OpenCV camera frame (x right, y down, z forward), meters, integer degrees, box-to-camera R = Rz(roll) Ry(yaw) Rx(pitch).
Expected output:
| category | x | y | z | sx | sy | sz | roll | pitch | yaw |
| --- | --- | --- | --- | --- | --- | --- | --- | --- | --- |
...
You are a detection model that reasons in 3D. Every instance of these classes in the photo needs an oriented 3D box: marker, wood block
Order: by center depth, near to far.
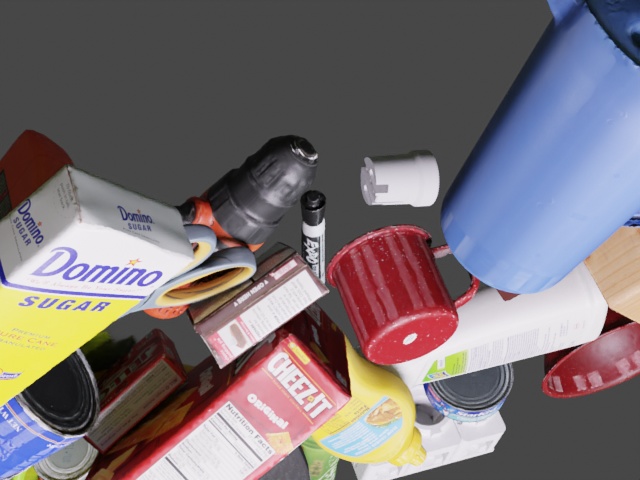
| category | x | y | z | sx | sy | sz | roll | pitch | yaw |
| --- | --- | --- | --- | --- | --- | --- | --- | --- | --- |
| marker | -0.005 | 0.001 | 0.807 | 0.020 | 0.020 | 0.121 | -16 | 149 | -10 |
| wood block | 0.329 | -0.023 | 0.908 | 0.206 | 0.090 | 0.090 | -36 | 147 | 23 |

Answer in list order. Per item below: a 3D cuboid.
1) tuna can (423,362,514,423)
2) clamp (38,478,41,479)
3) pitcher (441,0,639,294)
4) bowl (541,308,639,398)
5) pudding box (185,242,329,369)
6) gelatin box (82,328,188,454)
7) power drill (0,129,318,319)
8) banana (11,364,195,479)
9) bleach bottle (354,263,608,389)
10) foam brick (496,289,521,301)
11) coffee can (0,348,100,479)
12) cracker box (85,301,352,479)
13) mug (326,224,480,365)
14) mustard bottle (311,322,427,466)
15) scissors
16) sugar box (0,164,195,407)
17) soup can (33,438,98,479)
| category | x | y | z | sx | sy | sz | roll | pitch | yaw |
| --- | --- | --- | --- | --- | --- | --- | --- | --- | --- |
| tuna can | 0.144 | 0.134 | 1.046 | 0.086 | 0.086 | 0.034 | -15 | 150 | -12 |
| clamp | -0.200 | 0.252 | 1.066 | 0.171 | 0.039 | 0.120 | 2 | 137 | -28 |
| pitcher | 0.185 | -0.062 | 0.712 | 0.144 | 0.149 | 0.243 | -14 | 153 | -29 |
| bowl | 0.298 | 0.104 | 1.121 | 0.162 | 0.055 | 0.162 | -16 | 149 | -10 |
| pudding box | -0.048 | 0.043 | 0.756 | 0.090 | 0.039 | 0.113 | -36 | -173 | -6 |
| gelatin box | -0.147 | 0.115 | 0.826 | 0.089 | 0.073 | 0.030 | -43 | 108 | -2 |
| power drill | -0.113 | -0.015 | 0.677 | 0.187 | 0.057 | 0.185 | 11 | 137 | -42 |
| banana | -0.175 | 0.138 | 0.890 | 0.197 | 0.037 | 0.069 | -21 | 128 | -8 |
| bleach bottle | 0.134 | 0.086 | 0.988 | 0.250 | 0.068 | 0.102 | -16 | 147 | -4 |
| foam brick | 0.158 | 0.008 | 0.888 | 0.053 | 0.051 | 0.078 | -28 | 149 | 11 |
| coffee can | -0.247 | 0.129 | 0.777 | 0.140 | 0.103 | 0.102 | -32 | 148 | 16 |
| cracker box | -0.080 | 0.136 | 0.798 | 0.214 | 0.072 | 0.164 | -41 | -172 | 7 |
| mug | 0.072 | 0.043 | 0.859 | 0.117 | 0.081 | 0.093 | -21 | 149 | -1 |
| mustard bottle | 0.027 | 0.146 | 0.944 | 0.096 | 0.058 | 0.191 | -39 | 118 | 21 |
| scissors | -0.139 | 0.036 | 0.676 | 0.201 | 0.016 | 0.096 | -18 | 153 | -5 |
| sugar box | -0.167 | 0.033 | 0.617 | 0.176 | 0.048 | 0.093 | -34 | 150 | 23 |
| soup can | -0.208 | 0.202 | 0.952 | 0.068 | 0.068 | 0.102 | -20 | 149 | -3 |
